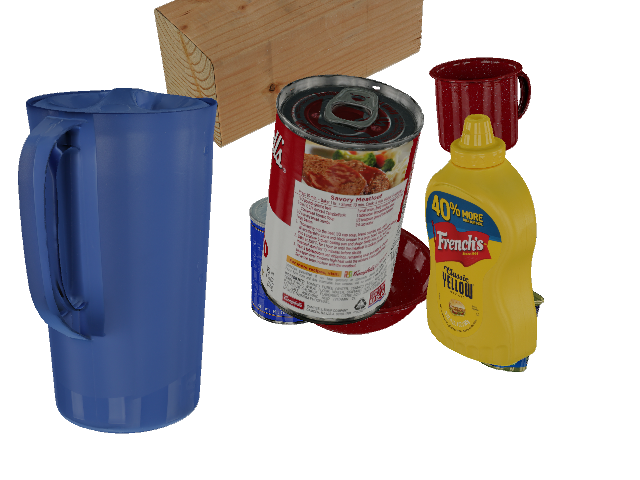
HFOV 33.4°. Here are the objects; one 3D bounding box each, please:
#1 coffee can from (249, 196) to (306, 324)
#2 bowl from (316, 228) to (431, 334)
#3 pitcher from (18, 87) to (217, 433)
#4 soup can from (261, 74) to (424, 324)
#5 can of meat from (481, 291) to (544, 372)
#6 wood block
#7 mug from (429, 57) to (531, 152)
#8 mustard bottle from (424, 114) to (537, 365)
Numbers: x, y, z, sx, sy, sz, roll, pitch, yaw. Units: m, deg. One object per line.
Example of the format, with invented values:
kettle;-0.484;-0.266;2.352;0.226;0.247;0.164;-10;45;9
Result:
coffee can;-0.040;0.024;1.389;0.103;0.140;0.103;0;26;0
bowl;0.028;0.039;1.003;0.162;0.055;0.162;6;33;-4
pitcher;-0.147;0.014;0.772;0.149;0.243;0.145;-4;15;-22
soup can;0.008;-0.019;0.511;0.068;0.102;0.068;5;35;-4
can of meat;0.197;0.089;1.182;0.057;0.084;0.102;4;15;-20
wood block;-0.022;-0.174;0.887;0.205;0.091;0.090;-28;53;-23
mug;0.170;-0.140;1.097;0.117;0.081;0.093;-20;27;-30
mustard bottle;0.123;-0.004;0.824;0.058;0.192;0.096;-20;29;-32
